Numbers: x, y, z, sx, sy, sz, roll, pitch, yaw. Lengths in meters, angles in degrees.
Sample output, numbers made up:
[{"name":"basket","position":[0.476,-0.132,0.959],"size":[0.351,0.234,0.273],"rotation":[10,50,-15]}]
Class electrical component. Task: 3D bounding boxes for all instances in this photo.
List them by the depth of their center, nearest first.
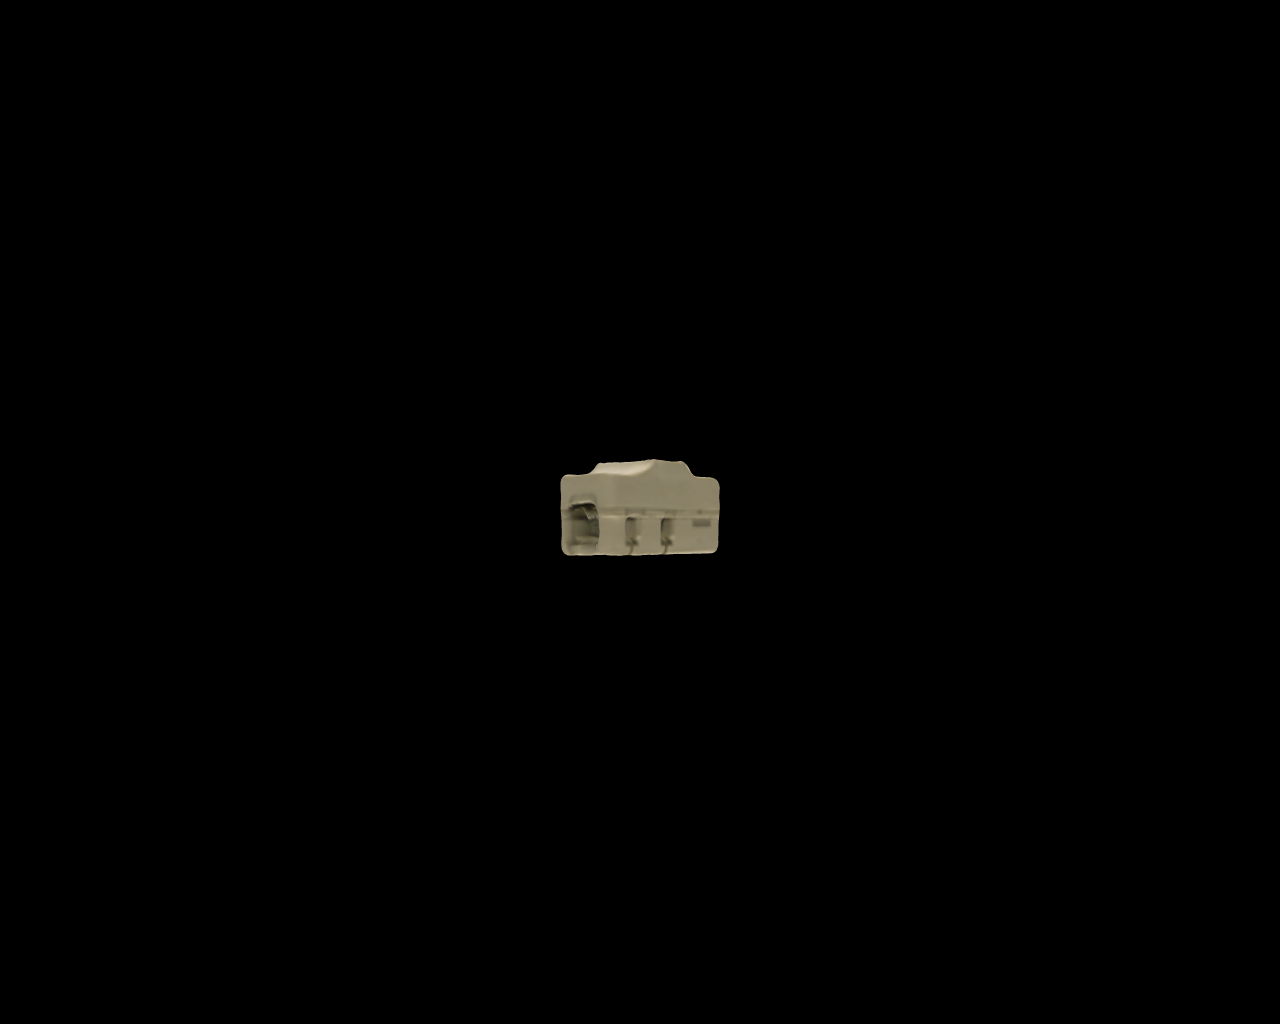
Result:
[{"name":"electrical component","position":[0.001,-0.003,0.650],"size":[0.089,0.055,0.050],"rotation":[2,-3,-40]}]
